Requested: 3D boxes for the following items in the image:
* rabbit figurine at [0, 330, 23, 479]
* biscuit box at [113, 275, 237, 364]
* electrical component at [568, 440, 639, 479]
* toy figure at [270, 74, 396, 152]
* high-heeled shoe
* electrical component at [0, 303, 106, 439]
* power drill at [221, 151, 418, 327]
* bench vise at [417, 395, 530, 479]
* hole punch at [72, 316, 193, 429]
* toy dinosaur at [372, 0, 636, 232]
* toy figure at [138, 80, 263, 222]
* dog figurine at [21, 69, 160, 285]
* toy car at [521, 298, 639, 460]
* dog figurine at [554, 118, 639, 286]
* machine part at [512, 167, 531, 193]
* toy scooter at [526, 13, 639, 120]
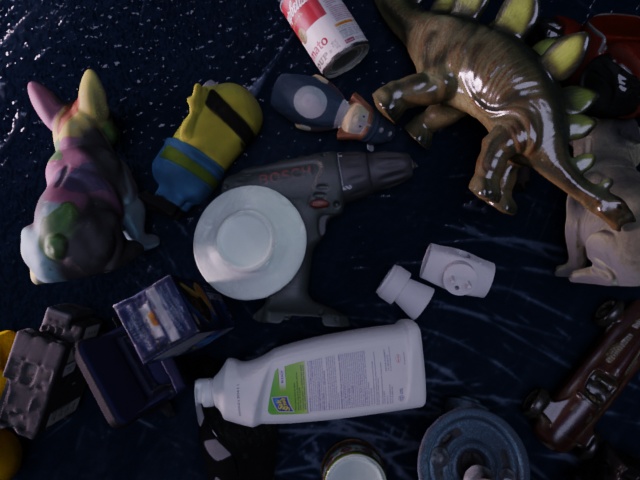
[{"bbox_3d":[-0.393,0.209,0.613,0.122,0.162,0.173,-15,103,-10],"label":"rabbit figurine"},{"bbox_3d":[-0.141,0.082,0.567,0.059,0.202,0.063,-30,83,-3],"label":"biscuit box"},{"bbox_3d":[0.342,0.279,0.588,0.119,0.048,0.075,32,104,-13],"label":"electrical component"},{"bbox_3d":[0.018,-0.153,0.651,0.155,0.058,0.064,21,129,4],"label":"toy figure"},{"bbox_3d":[-0.110,0.272,0.637,0.145,0.086,0.249,-51,58,35],"label":"high-heeled shoe"},{"bbox_3d":[-0.303,0.141,0.617,0.058,0.115,0.134,18,87,0],"label":"electrical component"},{"bbox_3d":[-0.001,-0.002,0.628,0.232,0.086,0.207,0,90,5],"label":"power drill"},{"bbox_3d":[0.145,0.263,0.530,0.129,0.240,0.223,30,70,1],"label":"bench vise"},{"bbox_3d":[-0.194,0.134,0.609,0.092,0.115,0.142,-35,83,6],"label":"hole punch"},{"bbox_3d":[0.165,-0.190,0.598,0.198,0.105,0.472,-47,67,14],"label":"toy dinosaur"},{"bbox_3d":[-0.139,-0.105,0.643,0.089,0.082,0.180,30,80,-14],"label":"toy figure"},{"bbox_3d":[-0.274,-0.077,0.605,0.109,0.191,0.219,-11,101,8],"label":"dog figurine"},{"bbox_3d":[0.321,0.157,0.614,0.089,0.053,0.202,40,90,8],"label":"toy car"},{"bbox_3d":[0.324,-0.050,0.573,0.121,0.172,0.190,-1,93,-8],"label":"dog figurine"},{"bbox_3d":[0.230,-0.123,0.645,0.084,0.039,0.138,3,85,-2],"label":"machine part"},{"bbox_3d":[0.337,-0.207,0.612,0.135,0.075,0.184,-10,49,-15],"label":"toy scooter"}]
